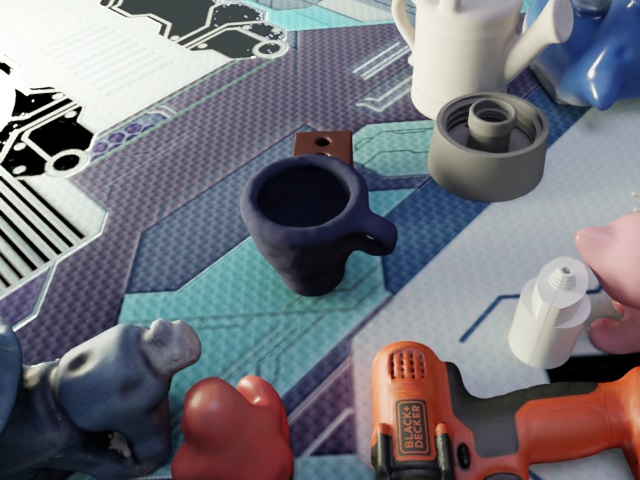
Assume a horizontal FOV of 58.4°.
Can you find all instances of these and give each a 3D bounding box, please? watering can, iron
[{"bbox_3d":[0.149,-0.218,0.547,0.172,0.194,0.101,9,49,14],"label":"watering can"},{"bbox_3d":[0.285,-0.249,0.599,0.118,0.142,0.258,-10,47,-3],"label":"iron"}]

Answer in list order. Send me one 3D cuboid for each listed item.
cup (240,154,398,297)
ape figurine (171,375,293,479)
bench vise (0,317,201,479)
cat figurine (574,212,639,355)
[{"bbox_3d":[0.004,0.002,0.427,0.117,0.095,0.092,21,53,23],"label":"cup"},{"bbox_3d":[-0.053,0.111,0.333,0.078,0.092,0.076,-29,51,-20],"label":"ape figurine"},{"bbox_3d":[-0.181,0.063,0.302,0.208,0.220,0.121,-30,51,-21],"label":"bench vise"},{"bbox_3d":[0.225,0.031,0.362,0.127,0.118,0.067,32,58,30],"label":"cat figurine"}]
